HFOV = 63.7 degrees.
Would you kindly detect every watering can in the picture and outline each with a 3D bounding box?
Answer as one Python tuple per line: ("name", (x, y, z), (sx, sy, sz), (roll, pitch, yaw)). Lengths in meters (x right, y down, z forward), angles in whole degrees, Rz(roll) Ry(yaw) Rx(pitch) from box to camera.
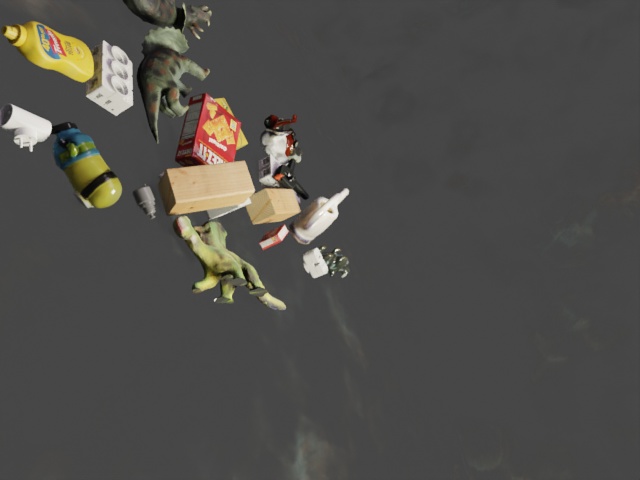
("watering can", (0.006, -0.096, 1.909), (0.104, 0.222, 0.351), (47, 21, 1))

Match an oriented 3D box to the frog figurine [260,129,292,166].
("frog figurine", (-0.171, -0.338, 1.953), (0.139, 0.123, 0.157), (-73, 172, -73))

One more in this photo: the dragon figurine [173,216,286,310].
("dragon figurine", (-0.236, 0.045, 1.340), (0.405, 0.121, 0.248), (36, 28, -55))
